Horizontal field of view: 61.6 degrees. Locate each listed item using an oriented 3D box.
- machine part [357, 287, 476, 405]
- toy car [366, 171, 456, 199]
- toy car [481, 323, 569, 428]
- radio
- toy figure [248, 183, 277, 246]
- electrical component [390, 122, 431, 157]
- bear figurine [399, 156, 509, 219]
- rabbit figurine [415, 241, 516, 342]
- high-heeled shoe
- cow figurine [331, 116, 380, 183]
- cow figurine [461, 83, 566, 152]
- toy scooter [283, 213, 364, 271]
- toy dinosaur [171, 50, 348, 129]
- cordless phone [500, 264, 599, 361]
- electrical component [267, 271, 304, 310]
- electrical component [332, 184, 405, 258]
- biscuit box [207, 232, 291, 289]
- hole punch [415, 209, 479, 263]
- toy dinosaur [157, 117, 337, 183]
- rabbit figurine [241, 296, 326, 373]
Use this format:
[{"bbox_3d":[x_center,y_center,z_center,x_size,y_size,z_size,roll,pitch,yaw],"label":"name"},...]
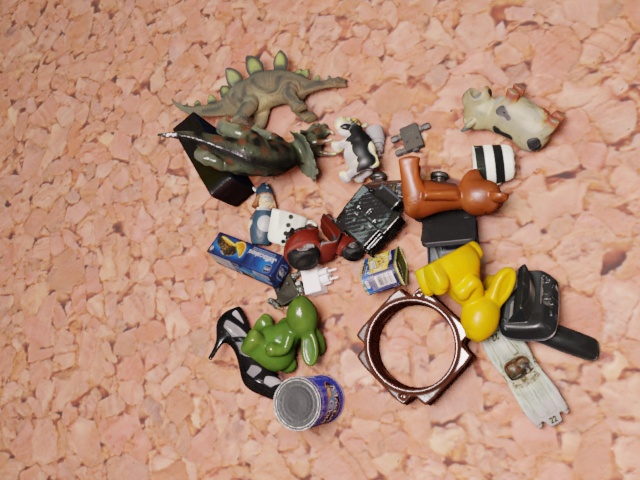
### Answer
[{"bbox_3d":[0.190,0.210,1.074,0.202,0.087,0.201,44,96,23],"label":"machine part"},{"bbox_3d":[0.190,-0.104,1.165,0.202,0.053,0.089,2,76,24],"label":"toy car"},{"bbox_3d":[0.379,0.250,1.003,0.073,0.056,0.202,-35,67,11],"label":"toy car"},{"bbox_3d":[-0.256,-0.194,1.321,0.073,0.131,0.230,-36,68,11],"label":"radio"},{"bbox_3d":[-0.133,-0.063,1.283,0.058,0.064,0.154,-2,81,41],"label":"toy figure"},{"bbox_3d":[0.207,-0.225,1.200,0.094,0.021,0.063,-21,71,16],"label":"electrical component"},{"bbox_3d":[0.259,-0.105,1.053,0.196,0.120,0.132,-9,84,14],"label":"bear figurine"},{"bbox_3d":[0.279,0.100,1.001,0.162,0.122,0.173,-21,78,-16],"label":"rabbit figurine"},{"bbox_3d":[-0.137,0.257,1.222,0.249,0.086,0.145,28,58,8],"label":"high-heeled shoe"},{"bbox_3d":[0.079,-0.216,1.194,0.098,0.068,0.167,-34,62,47],"label":"cow figurine"},{"bbox_3d":[0.377,-0.248,1.096,0.195,0.085,0.127,36,128,12],"label":"cow figurine"},{"bbox_3d":[-0.002,-0.004,1.186,0.184,0.075,0.135,-7,50,-20],"label":"toy scooter"},{"bbox_3d":[-0.162,-0.355,1.340,0.472,0.105,0.198,-10,66,12],"label":"toy dinosaur"},{"bbox_3d":[0.435,0.138,1.000,0.184,0.088,0.146,22,51,1],"label":"cordless phone"},{"bbox_3d":[-0.073,0.117,1.223,0.102,0.045,0.078,-26,71,15],"label":"electrical component"},{"bbox_3d":[0.110,-0.049,1.129,0.115,0.058,0.134,42,94,22],"label":"electrical component"},{"bbox_3d":[-0.166,0.045,1.250,0.203,0.059,0.063,19,66,30],"label":"biscuit box"},{"bbox_3d":[0.269,0.000,1.097,0.142,0.092,0.116,-8,38,22],"label":"hole punch"},{"bbox_3d":[-0.132,-0.190,1.176,0.192,0.405,0.131,22,114,36],"label":"toy dinosaur"},{"bbox_3d":[-0.062,0.202,1.147,0.159,0.121,0.170,43,112,7],"label":"rabbit figurine"}]
